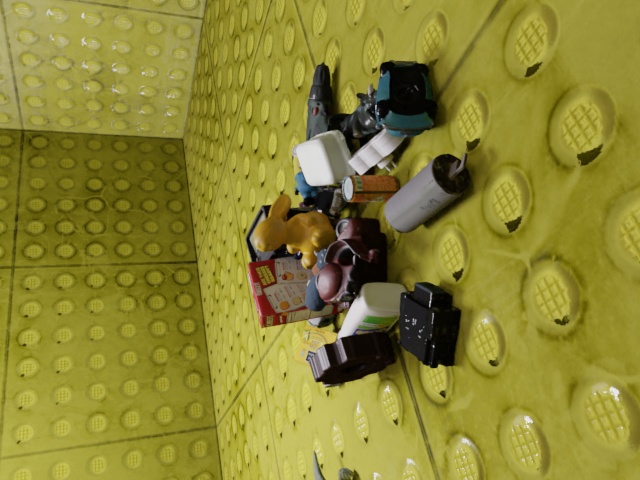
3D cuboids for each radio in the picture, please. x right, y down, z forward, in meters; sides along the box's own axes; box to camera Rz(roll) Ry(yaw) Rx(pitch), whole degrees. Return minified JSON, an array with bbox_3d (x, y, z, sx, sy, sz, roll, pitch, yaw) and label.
[{"bbox_3d":[-0.135,0.006,1.450,0.229,0.073,0.131,128,130,-61],"label":"radio"}]

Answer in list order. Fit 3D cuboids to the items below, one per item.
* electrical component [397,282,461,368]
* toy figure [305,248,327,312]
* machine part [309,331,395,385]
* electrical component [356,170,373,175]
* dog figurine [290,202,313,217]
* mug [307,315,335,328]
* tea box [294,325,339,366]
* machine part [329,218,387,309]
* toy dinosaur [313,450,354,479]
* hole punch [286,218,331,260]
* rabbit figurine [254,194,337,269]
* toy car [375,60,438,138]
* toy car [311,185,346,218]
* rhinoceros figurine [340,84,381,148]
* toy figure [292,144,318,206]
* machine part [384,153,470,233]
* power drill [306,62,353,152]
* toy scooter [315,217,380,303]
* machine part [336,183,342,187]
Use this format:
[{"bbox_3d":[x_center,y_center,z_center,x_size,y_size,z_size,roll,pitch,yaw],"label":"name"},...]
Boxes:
[{"bbox_3d":[0.191,0.145,0.957,0.115,0.058,0.134,-156,66,-63],"label":"electrical component"},{"bbox_3d":[0.004,0.084,1.183,0.058,0.064,0.154,-51,-20,-63],"label":"toy figure"},{"bbox_3d":[0.066,0.250,1.120,0.179,0.179,0.056,121,140,-52],"label":"machine part"},{"bbox_3d":[0.082,-0.142,1.225,0.102,0.045,0.078,-151,64,-65],"label":"electrical component"},{"bbox_3d":[-0.060,0.006,1.503,0.192,0.108,0.219,-150,58,-61],"label":"dog figurine"},{"bbox_3d":[-0.012,0.187,1.421,0.107,0.081,0.109,52,134,41],"label":"mug"},{"bbox_3d":[0.013,0.272,1.322,0.170,0.068,0.098,-4,63,61],"label":"tea box"},{"bbox_3d":[0.068,0.051,1.214,0.201,0.087,0.200,-176,85,-69],"label":"machine part"},{"bbox_3d":[0.065,0.662,1.217,0.405,0.131,0.192,-146,59,-70],"label":"toy dinosaur"},{"bbox_3d":[-0.003,-0.004,1.333,0.092,0.142,0.115,-13,71,58],"label":"hole punch"},{"bbox_3d":[-0.067,-0.023,1.204,0.121,0.173,0.162,115,143,-53],"label":"rabbit figurine"},{"bbox_3d":[0.150,-0.247,0.989,0.102,0.109,0.161,95,174,-65],"label":"toy car"},{"bbox_3d":[0.025,-0.094,1.316,0.202,0.056,0.073,-159,84,-75],"label":"toy car"},{"bbox_3d":[0.104,-0.261,1.145,0.190,0.073,0.112,149,128,-67],"label":"rhinoceros figurine"},{"bbox_3d":[-0.037,-0.180,1.466,0.089,0.082,0.180,141,122,-61],"label":"toy figure"},{"bbox_3d":[0.183,-0.077,0.940,0.243,0.079,0.079,137,129,-60],"label":"machine part"},{"bbox_3d":[0.018,-0.305,1.331,0.207,0.086,0.231,-131,44,-52],"label":"power drill"},{"bbox_3d":[0.060,0.049,1.059,0.135,0.075,0.183,25,99,56],"label":"toy scooter"},{"bbox_3d":[0.024,-0.168,1.343,0.039,0.084,0.139,-47,37,-7],"label":"machine part"}]
